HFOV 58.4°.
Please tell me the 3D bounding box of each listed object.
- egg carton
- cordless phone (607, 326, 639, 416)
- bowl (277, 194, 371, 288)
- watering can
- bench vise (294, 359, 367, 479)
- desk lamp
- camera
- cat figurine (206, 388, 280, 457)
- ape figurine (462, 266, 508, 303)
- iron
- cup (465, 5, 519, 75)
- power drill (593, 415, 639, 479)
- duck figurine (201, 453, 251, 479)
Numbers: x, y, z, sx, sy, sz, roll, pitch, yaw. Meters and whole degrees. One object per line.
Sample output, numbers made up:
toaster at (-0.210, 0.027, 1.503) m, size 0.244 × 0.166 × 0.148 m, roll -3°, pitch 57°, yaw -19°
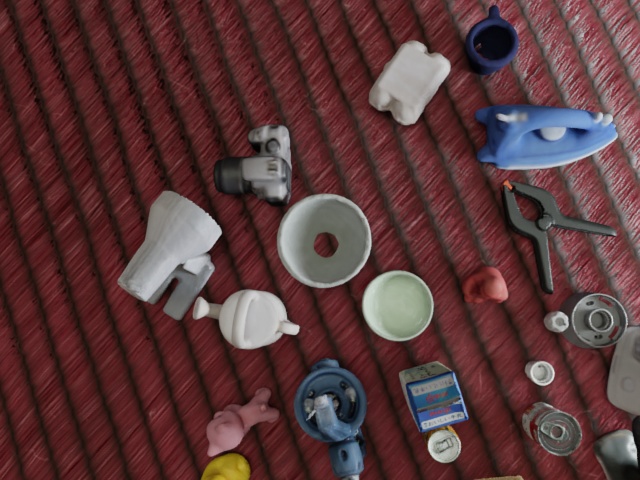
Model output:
egg carton at (0.164, -0.291, 1.058) m, size 0.107 × 0.069 × 0.150 m, roll 33°, pitch 87°, yaw 8°
cordless phone at (0.541, 0.214, 0.907) m, size 0.094 × 0.185 × 0.148 m, roll 13°, pitch 84°, yaw 6°
bowl at (0.009, 0.004, 1.032) m, size 0.167 × 0.075 × 0.167 m, roll -1°, pitch 83°, yaw 5°
watering can at (-0.126, 0.135, 0.966) m, size 0.172 × 0.194 × 0.101 m, roll -10°, pitch 82°, yaw 4°
bench vise at (0.035, 0.298, 0.920) m, size 0.121 × 0.220 × 0.207 m, roll -33°, pitch 81°, yaw 0°
desk lamp at (-0.251, 0.033, 0.979) m, size 0.118 × 0.213 × 0.203 m, roll 30°, pitch 86°, yaw 8°
camera at (-0.124, -0.137, 1.047) m, size 0.136 × 0.101 × 0.143 m, roll -1°, pitch 83°, yaw 5°
cat figurine at (-0.140, 0.314, 0.984) m, size 0.128 × 0.118 × 0.067 m, roll -30°, pitch 81°, yaw 1°
ape figurine at (0.291, 0.081, 0.991) m, size 0.077 × 0.092 × 0.076 m, roll 32°, pitch 87°, yaw 8°
iron at (0.406, -0.196, 0.991) m, size 0.258 × 0.141 × 0.119 m, roll -2°, pitch 83°, yaw 4°
cup at (0.305, -0.354, 1.042) m, size 0.091 × 0.095 × 0.118 m, roll 4°, pitch 83°, yaw 5°
power drill at (0.506, 0.362, 0.880) m, size 0.075 × 0.208 × 0.229 m, roll -26°, pitch 82°, yaw 1°
duck figurine at (-0.172, 0.421, 0.989) m, size 0.104 × 0.086 × 0.077 m, roll -40°, pitch 81°, yaw -1°
